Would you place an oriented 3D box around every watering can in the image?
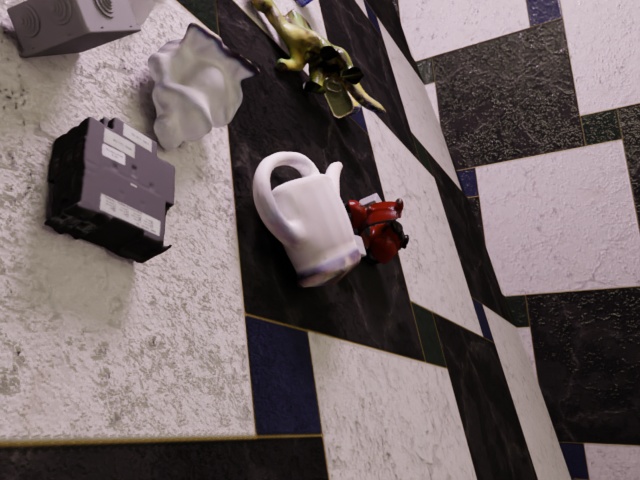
[{"bbox_3d":[0.003,-0.043,0.861,0.350,0.103,0.225,-19,87,-65],"label":"watering can"}]

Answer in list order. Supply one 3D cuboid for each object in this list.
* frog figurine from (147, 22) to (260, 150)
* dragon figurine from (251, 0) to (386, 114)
[{"bbox_3d":[-0.172,-0.187,0.683,0.161,0.123,0.135,-66,150,-10],"label":"frog figurine"},{"bbox_3d":[-0.006,-0.441,1.174,0.407,0.121,0.248,22,41,-47],"label":"dragon figurine"}]
